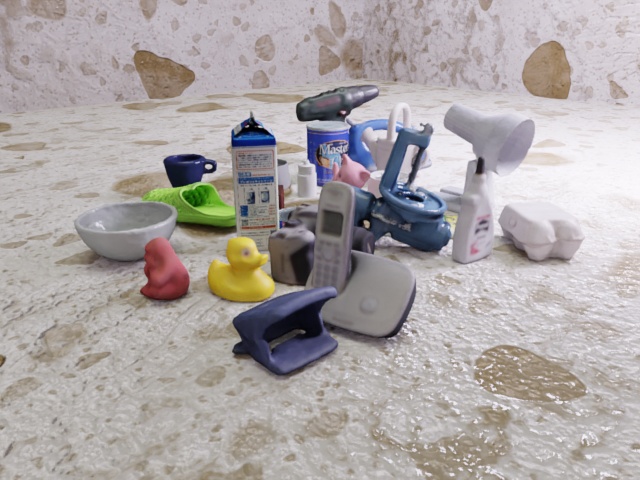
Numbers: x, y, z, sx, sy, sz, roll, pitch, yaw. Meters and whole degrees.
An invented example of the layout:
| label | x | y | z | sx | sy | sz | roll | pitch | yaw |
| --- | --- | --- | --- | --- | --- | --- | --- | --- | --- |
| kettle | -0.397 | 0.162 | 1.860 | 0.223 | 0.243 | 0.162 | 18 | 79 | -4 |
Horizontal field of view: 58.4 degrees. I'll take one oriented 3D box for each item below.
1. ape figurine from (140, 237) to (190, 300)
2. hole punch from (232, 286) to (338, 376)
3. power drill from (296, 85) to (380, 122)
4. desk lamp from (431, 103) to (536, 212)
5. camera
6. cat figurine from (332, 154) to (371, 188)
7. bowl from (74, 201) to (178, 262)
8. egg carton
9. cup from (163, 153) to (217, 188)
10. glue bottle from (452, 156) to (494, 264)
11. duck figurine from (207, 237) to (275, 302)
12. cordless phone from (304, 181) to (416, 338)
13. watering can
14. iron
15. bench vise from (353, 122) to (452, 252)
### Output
| label | x | y | z | sx | sy | sz | roll | pitch | yaw |
| --- | --- | --- | --- | --- | --- | --- | --- | --- | --- |
| ape figurine | -0.228 | 0.039 | 0.821 | 0.076 | 0.092 | 0.077 | -2 | 21 | -3 |
| hole punch | -0.044 | 0.093 | 0.681 | 0.109 | 0.091 | 0.100 | -19 | 28 | -39 |
| power drill | 0.049 | -0.310 | 1.549 | 0.230 | 0.208 | 0.075 | -6 | 22 | -14 |
| desk lamp | 0.318 | -0.163 | 1.160 | 0.118 | 0.214 | 0.202 | -19 | 28 | -39 |
| camera | 0.008 | 0.003 | 0.897 | 0.136 | 0.101 | 0.143 | 9 | 24 | 24 |
| cat figurine | 0.056 | -0.127 | 1.205 | 0.067 | 0.118 | 0.127 | -10 | 23 | -22 |
| bowl | -0.321 | -0.008 | 0.968 | 0.167 | 0.075 | 0.167 | 0 | 21 | 0 |
| egg carton | 0.377 | -0.019 | 0.990 | 0.107 | 0.069 | 0.150 | -4 | 22 | -8 |
| cup | -0.283 | -0.137 | 1.269 | 0.117 | 0.095 | 0.091 | 1 | 21 | 4 |
| glue bottle | 0.254 | -0.051 | 0.931 | 0.078 | 0.173 | 0.037 | -17 | 27 | -36 |
| duck figurine | -0.117 | 0.037 | 0.834 | 0.104 | 0.086 | 0.078 | 9 | 24 | 24 |
| cordless phone | 0.050 | 0.023 | 0.730 | 0.147 | 0.185 | 0.094 | 12 | 25 | 29 |
| watering can | 0.176 | -0.225 | 1.348 | 0.172 | 0.194 | 0.101 | 5 | 22 | 14 |
| iron | 0.176 | -0.252 | 1.490 | 0.259 | 0.141 | 0.118 | -7 | 22 | -15 |
| bench vise | 0.120 | -0.088 | 0.963 | 0.207 | 0.220 | 0.121 | -1 | 21 | -1 |
